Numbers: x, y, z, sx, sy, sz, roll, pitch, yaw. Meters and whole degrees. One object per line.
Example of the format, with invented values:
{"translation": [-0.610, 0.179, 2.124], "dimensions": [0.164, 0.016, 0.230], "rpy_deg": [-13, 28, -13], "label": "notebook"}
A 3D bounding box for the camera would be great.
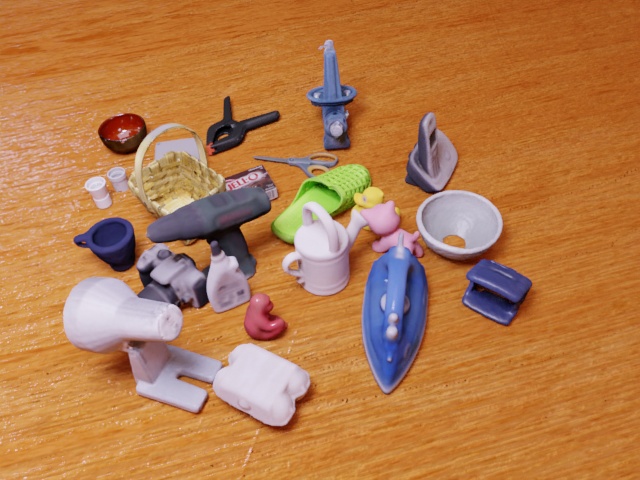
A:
{"translation": [-0.297, 0.086, 1.063], "dimensions": [0.142, 0.101, 0.137], "rpy_deg": [29, 56, 26], "label": "camera"}

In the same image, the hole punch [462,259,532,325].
{"translation": [0.321, 0.080, 1.039], "dimensions": [0.108, 0.091, 0.101], "rpy_deg": [27, 55, 24], "label": "hole punch"}

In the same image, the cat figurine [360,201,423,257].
{"translation": [0.142, -0.022, 1.121], "dimensions": [0.127, 0.118, 0.067], "rpy_deg": [31, 57, 27], "label": "cat figurine"}

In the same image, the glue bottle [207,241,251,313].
{"translation": [-0.173, 0.061, 1.029], "dimensions": [0.078, 0.173, 0.037], "rpy_deg": [-21, 50, -14], "label": "glue bottle"}

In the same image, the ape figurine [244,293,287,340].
{"translation": [-0.102, 0.130, 1.018], "dimensions": [0.076, 0.092, 0.077], "rpy_deg": [-19, 50, -13], "label": "ape figurine"}

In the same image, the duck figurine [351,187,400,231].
{"translation": [0.115, -0.071, 1.187], "dimensions": [0.104, 0.086, 0.077], "rpy_deg": [10, 50, 12], "label": "duck figurine"}

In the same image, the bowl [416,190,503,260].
{"translation": [0.272, -0.018, 1.138], "dimensions": [0.167, 0.075, 0.167], "rpy_deg": [-2, 49, 2], "label": "bowl"}

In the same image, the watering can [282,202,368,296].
{"translation": [0.008, 0.002, 1.056], "dimensions": [0.100, 0.194, 0.173], "rpy_deg": [26, 55, 24], "label": "watering can"}

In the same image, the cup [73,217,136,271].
{"translation": [-0.416, 0.018, 1.133], "dimensions": [0.117, 0.095, 0.091], "rpy_deg": [-6, 49, -2], "label": "cup"}

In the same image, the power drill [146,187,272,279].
{"translation": [-0.190, 0.001, 1.059], "dimensions": [0.230, 0.209, 0.075], "rpy_deg": [-31, 54, -22], "label": "power drill"}

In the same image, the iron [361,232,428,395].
{"translation": [0.129, 0.117, 0.984], "dimensions": [0.118, 0.141, 0.258], "rpy_deg": [4, 49, 7], "label": "iron"}

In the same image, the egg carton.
{"translation": [-0.096, 0.237, 0.939], "dimensions": [0.150, 0.069, 0.107], "rpy_deg": [20, 53, 20], "label": "egg carton"}

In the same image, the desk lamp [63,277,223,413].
{"translation": [-0.280, 0.160, 0.921], "dimensions": [0.203, 0.214, 0.118], "rpy_deg": [13, 51, 14], "label": "desk lamp"}

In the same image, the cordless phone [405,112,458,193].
{"translation": [0.247, -0.210, 1.235], "dimensions": [0.094, 0.185, 0.148], "rpy_deg": [18, 52, 18], "label": "cordless phone"}

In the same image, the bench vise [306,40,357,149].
{"translation": [0.041, -0.337, 1.336], "dimensions": [0.121, 0.220, 0.207], "rpy_deg": [-19, 50, -12], "label": "bench vise"}
